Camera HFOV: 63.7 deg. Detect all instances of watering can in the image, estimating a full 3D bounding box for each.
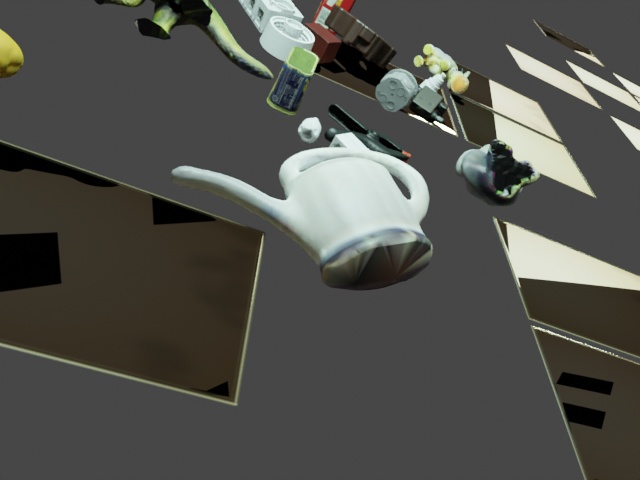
[{"bbox_3d":[0.002,-0.033,0.660,0.349,0.101,0.229,-8,52,-23],"label":"watering can"}]

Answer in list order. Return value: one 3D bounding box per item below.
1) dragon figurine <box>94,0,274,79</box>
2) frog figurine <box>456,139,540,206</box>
[{"bbox_3d":[-0.253,-0.452,0.922,0.406,0.120,0.249,29,38,-31],"label":"dragon figurine"},{"bbox_3d":[0.325,-0.129,0.994,0.137,0.122,0.160,14,5,-9],"label":"frog figurine"}]
